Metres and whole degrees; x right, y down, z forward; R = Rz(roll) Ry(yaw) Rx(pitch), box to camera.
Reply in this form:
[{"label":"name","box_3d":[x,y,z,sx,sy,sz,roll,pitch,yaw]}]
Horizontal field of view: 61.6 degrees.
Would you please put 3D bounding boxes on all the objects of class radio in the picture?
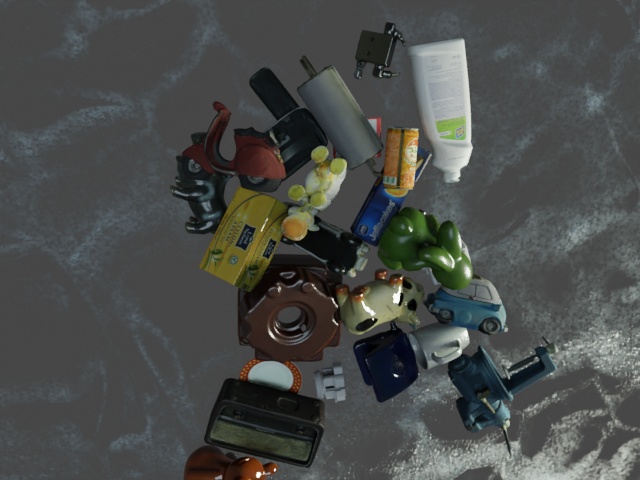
[{"label":"radio","box_3d":[-0.108,0.371,1.095,0.230,0.073,0.131,16,117,-8]}]

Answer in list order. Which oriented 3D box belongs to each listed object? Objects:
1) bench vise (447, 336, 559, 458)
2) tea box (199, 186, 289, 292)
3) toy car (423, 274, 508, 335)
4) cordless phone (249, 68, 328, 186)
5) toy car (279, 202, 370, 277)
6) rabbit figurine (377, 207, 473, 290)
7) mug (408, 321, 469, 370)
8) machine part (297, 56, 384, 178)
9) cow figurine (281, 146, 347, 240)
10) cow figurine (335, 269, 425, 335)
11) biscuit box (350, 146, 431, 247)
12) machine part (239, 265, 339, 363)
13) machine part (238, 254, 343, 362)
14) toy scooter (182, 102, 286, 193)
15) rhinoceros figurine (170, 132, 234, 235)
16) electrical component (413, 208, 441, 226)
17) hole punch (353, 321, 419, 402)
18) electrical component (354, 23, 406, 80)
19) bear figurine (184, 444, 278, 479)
[{"label":"bench vise","box_3d":[0.379,0.290,1.089,0.241,0.129,0.223,-33,103,12]},{"label":"tea box","box_3d":[-0.133,-0.002,0.970,0.098,0.068,0.169,19,81,35]},{"label":"toy car","box_3d":[0.290,0.117,1.050,0.162,0.109,0.102,14,97,-2]},{"label":"cordless phone","box_3d":[-0.089,-0.205,0.969,0.146,0.089,0.184,-37,92,7]},{"label":"toy car","box_3d":[-0.002,-0.003,0.998,0.202,0.056,0.073,29,103,15]},{"label":"rabbit figurine","box_3d":[0.201,0.015,0.945,0.170,0.159,0.121,36,77,13]},{"label":"mug","box_3d":[0.245,0.203,1.070,0.107,0.110,0.080,-24,102,-11]},{"label":"machine part","box_3d":[0.036,-0.210,0.934,0.079,0.079,0.243,-34,101,6]},{"label":"cow figurine","box_3d":[-0.012,-0.073,0.945,0.068,0.098,0.167,30,87,10]},{"label":"cow figurine","box_3d":[0.124,0.123,1.023,0.195,0.086,0.127,-17,113,-33]},{"label":"biscuit box","box_3d":[0.129,-0.088,1.008,0.059,0.063,0.202,26,101,-7]},{"label":"machine part","box_3d":[-0.053,0.136,0.955,0.179,0.056,0.179,-5,115,-12]},{"label":"machine part","box_3d":[-0.058,0.132,1.043,0.201,0.087,0.201,2,103,-3]},{"label":"toy scooter","box_3d":[-0.141,-0.157,0.901,0.184,0.075,0.135,12,99,9]},{"label":"rhinoceros figurine","box_3d":[-0.212,-0.100,0.981,0.112,0.073,0.190,-9,105,1]},{"label":"electrical component","box_3d":[0.183,-0.030,1.046,0.094,0.021,0.063,28,101,-8]},{"label":"hole punch","box_3d":[0.138,0.250,1.084,0.116,0.092,0.142,-21,101,-2]},{"label":"electrical component","box_3d":[0.107,-0.333,0.956,0.078,0.045,0.102,13,102,23]},{"label":"bear figurine","box_3d":[-0.182,0.485,1.077,0.196,0.120,0.131,3,97,37]}]
